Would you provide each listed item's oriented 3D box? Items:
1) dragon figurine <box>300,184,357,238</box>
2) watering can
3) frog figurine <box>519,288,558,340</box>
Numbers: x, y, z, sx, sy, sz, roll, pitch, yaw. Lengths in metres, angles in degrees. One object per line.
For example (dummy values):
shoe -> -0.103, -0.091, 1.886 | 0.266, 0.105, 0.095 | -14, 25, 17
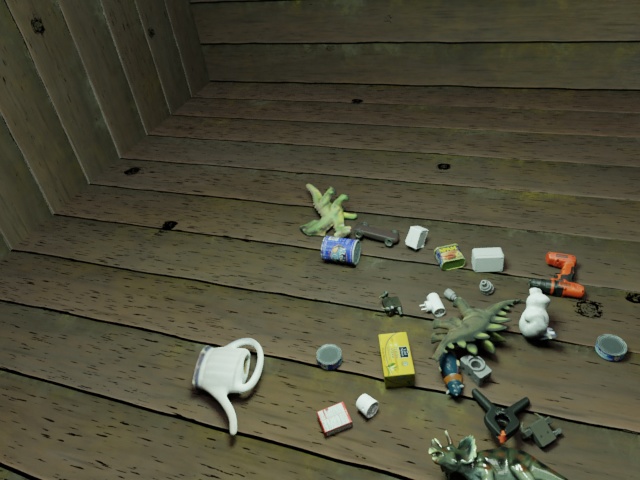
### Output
dragon figurine -> 0.007, -0.117, 2.329 | 0.246, 0.119, 0.414 | -41, 46, -24
watering can -> -0.309, 0.453, 1.654 | 0.224, 0.101, 0.356 | 0, 39, 13
frog figurine -> 0.702, 0.242, 1.689 | 0.121, 0.160, 0.138 | -22, -8, 31
